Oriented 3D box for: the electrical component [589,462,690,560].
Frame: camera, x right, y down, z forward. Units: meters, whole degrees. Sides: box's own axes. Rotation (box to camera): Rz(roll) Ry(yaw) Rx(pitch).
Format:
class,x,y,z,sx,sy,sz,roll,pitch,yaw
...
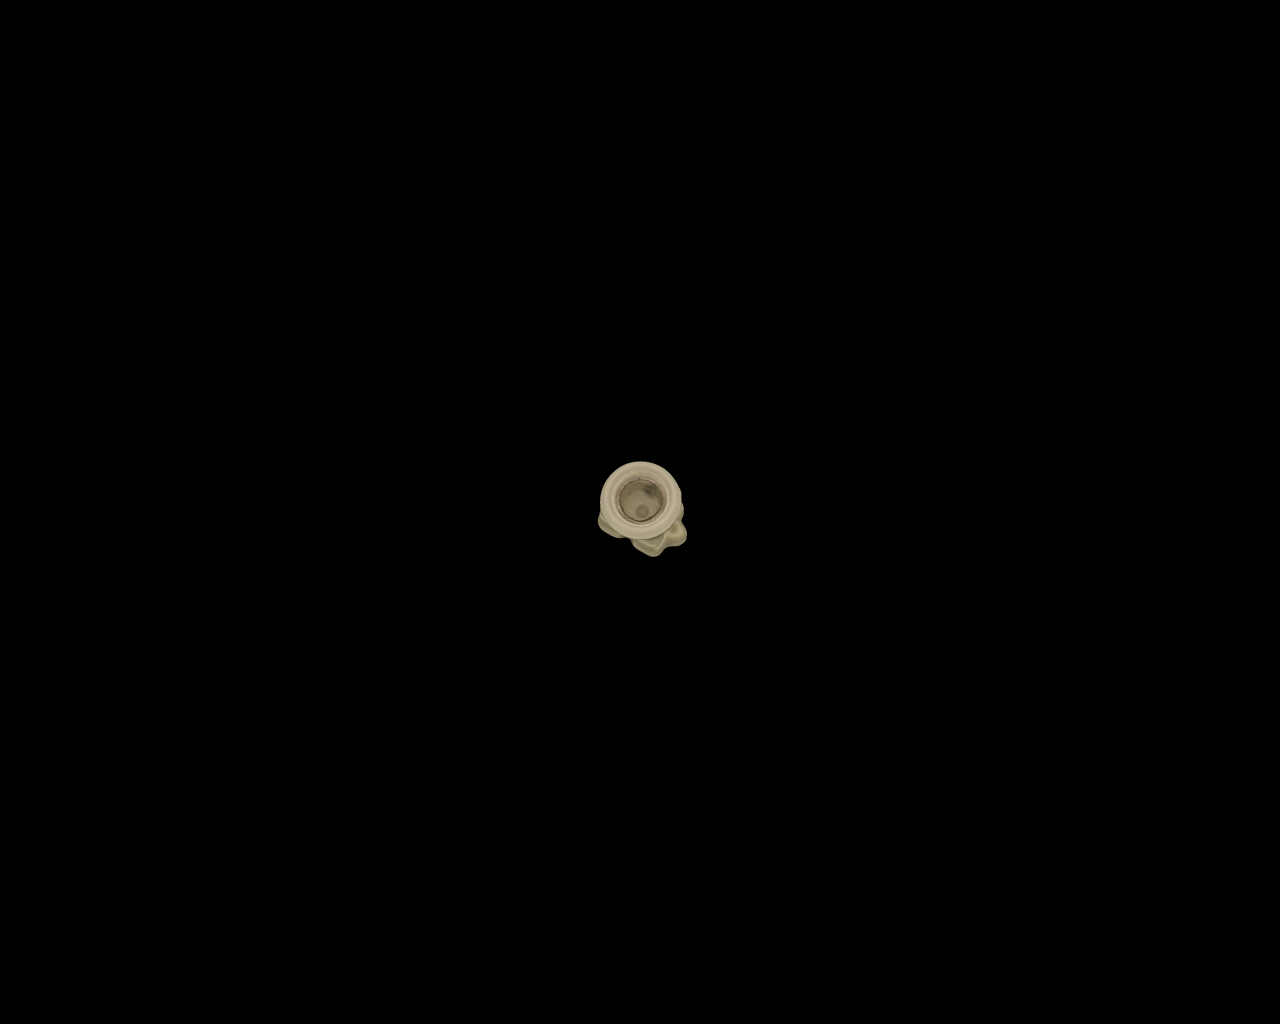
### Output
class,x,y,z,sx,sy,sz,roll,pitch,yaw
electrical component,0.001,-0.003,0.650,0.066,0.048,0.055,27,-14,7
